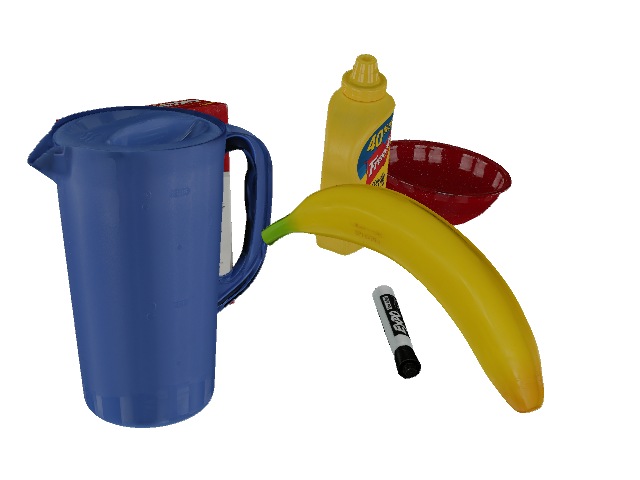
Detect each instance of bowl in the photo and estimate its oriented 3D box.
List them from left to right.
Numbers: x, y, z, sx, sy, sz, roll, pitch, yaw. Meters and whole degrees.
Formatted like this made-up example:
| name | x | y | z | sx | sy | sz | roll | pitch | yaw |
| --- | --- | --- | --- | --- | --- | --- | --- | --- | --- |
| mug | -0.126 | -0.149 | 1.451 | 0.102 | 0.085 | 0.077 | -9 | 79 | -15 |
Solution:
| name | x | y | z | sx | sy | sz | roll | pitch | yaw |
| --- | --- | --- | --- | --- | --- | --- | --- | --- | --- |
| bowl | 0.132 | -0.061 | 1.213 | 0.162 | 0.055 | 0.162 | 8 | 25 | -4 |

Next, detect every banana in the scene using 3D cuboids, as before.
| name | x | y | z | sx | sy | sz | roll | pitch | yaw |
| --- | --- | --- | --- | --- | --- | --- | --- | --- | --- |
| banana | 0.058 | 0.019 | 0.618 | 0.198 | 0.070 | 0.037 | 33 | 16 | 25 |

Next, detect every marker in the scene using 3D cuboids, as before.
| name | x | y | z | sx | sy | sz | roll | pitch | yaw |
| --- | --- | --- | --- | --- | --- | --- | --- | --- | --- |
| marker | 0.062 | 0.074 | 0.873 | 0.020 | 0.020 | 0.121 | 0 | 27 | -8 |

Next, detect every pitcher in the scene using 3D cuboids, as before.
| name | x | y | z | sx | sy | sz | roll | pitch | yaw |
| --- | --- | --- | --- | --- | --- | --- | --- | --- | --- |
| pitcher | -0.129 | 0.019 | 0.850 | 0.149 | 0.243 | 0.144 | 9 | 23 | 19 |

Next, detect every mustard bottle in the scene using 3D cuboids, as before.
| name | x | y | z | sx | sy | sz | roll | pitch | yaw |
| --- | --- | --- | --- | --- | --- | --- | --- | --- | --- |
| mustard bottle | 0.035 | -0.086 | 1.003 | 0.058 | 0.192 | 0.096 | 20 | 41 | 20 |

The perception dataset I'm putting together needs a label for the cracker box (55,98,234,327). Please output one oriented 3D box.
| name | x | y | z | sx | sy | sz | roll | pitch | yaw |
| --- | --- | --- | --- | --- | --- | --- | --- | --- | --- |
| cracker box | -0.170 | -0.024 | 1.061 | 0.163 | 0.214 | 0.072 | -16 | 22 | -42 |
